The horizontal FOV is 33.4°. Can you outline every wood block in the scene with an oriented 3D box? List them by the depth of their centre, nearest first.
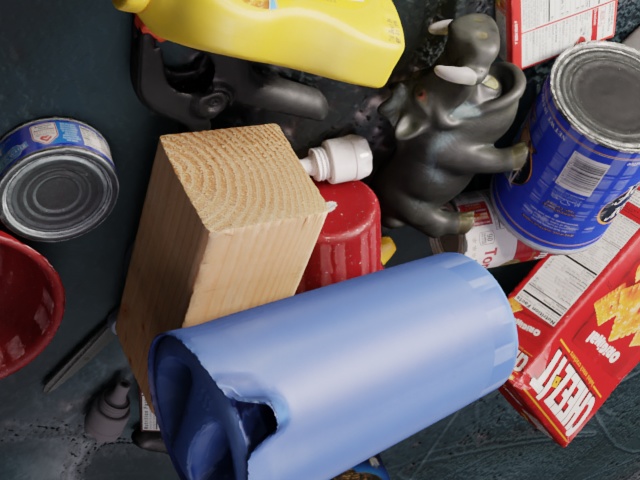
[{"bbox_3d":[-0.077,0.025,0.765,0.090,0.090,0.206,-10,143,-29],"label":"wood block"}]

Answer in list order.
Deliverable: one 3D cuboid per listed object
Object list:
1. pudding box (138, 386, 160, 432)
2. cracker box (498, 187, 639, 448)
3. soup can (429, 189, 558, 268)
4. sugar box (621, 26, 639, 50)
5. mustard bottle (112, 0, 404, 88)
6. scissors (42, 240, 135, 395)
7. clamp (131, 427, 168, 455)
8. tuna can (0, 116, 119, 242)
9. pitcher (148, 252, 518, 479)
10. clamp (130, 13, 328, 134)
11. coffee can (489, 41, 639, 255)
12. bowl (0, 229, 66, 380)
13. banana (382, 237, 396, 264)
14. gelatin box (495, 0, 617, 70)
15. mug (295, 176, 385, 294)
[{"bbox_3d":[-0.099,0.127,0.915,0.113,0.039,0.090,5,135,-4],"label":"pudding box"},{"bbox_3d":[0.252,0.071,0.991,0.213,0.072,0.164,-49,139,-4],"label":"cracker box"},{"bbox_3d":[0.150,-0.012,0.899,0.102,0.068,0.068,-10,136,-18],"label":"soup can"},{"bbox_3d":[0.310,-0.121,0.887,0.093,0.048,0.176,-45,137,20],"label":"sugar box"},{"bbox_3d":[-0.047,-0.143,0.638,0.191,0.096,0.058,6,130,-32],"label":"mustard bottle"},{"bbox_3d":[-0.161,0.051,0.841,0.202,0.016,0.096,-32,142,5],"label":"scissors"},{"bbox_3d":[-0.079,0.224,1.041,0.209,0.036,0.165,-10,127,-21],"label":"clamp"},{"bbox_3d":[-0.180,-0.040,0.724,0.086,0.034,0.086,-14,138,-14],"label":"tuna can"},{"bbox_3d":[0.009,0.092,0.741,0.242,0.149,0.145,-18,131,-30],"label":"pitcher"},{"bbox_3d":[-0.065,-0.104,0.716,0.120,0.039,0.171,-32,146,-4],"label":"clamp"},{"bbox_3d":[0.200,-0.068,0.818,0.102,0.103,0.140,-11,151,-18],"label":"coffee can"},{"bbox_3d":[-0.263,0.036,0.743,0.162,0.055,0.162,-15,138,-14],"label":"bowl"},{"bbox_3d":[-0.010,0.068,0.927,0.069,0.037,0.198,-9,142,-51],"label":"banana"},{"bbox_3d":[0.172,-0.171,0.776,0.089,0.030,0.073,-21,138,-7],"label":"gelatin box"},{"bbox_3d":[-0.005,0.001,0.828,0.117,0.093,0.081,8,133,13],"label":"mug"}]
